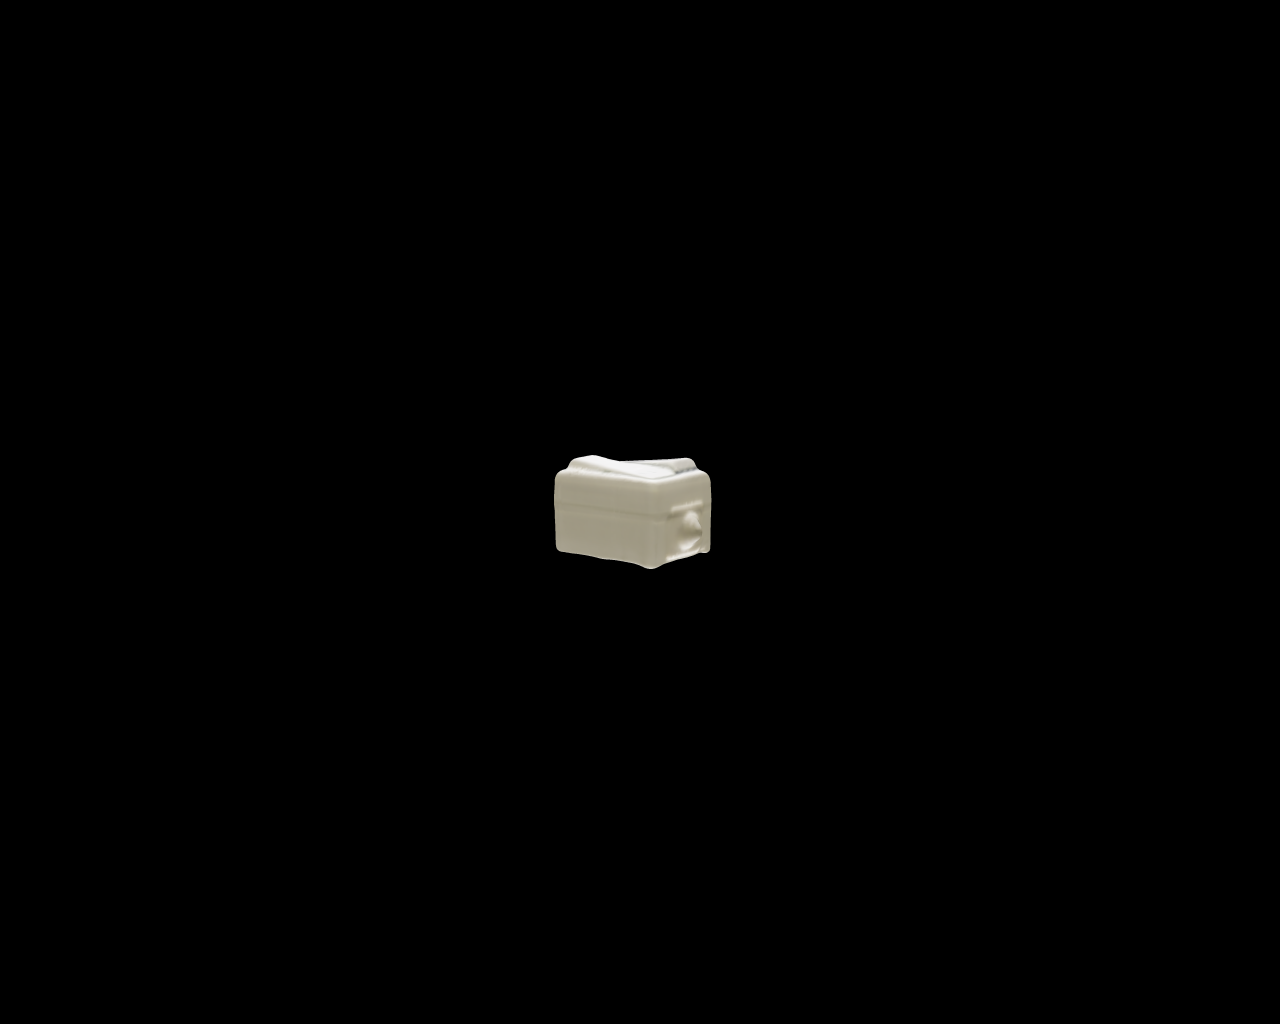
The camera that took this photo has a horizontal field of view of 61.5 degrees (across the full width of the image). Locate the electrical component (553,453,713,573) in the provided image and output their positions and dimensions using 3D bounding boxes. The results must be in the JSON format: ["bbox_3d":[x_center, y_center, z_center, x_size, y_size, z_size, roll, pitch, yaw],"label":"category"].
[{"bbox_3d":[0.001,-0.003,0.650,0.096,0.061,0.062,8,13,39],"label":"electrical component"}]
